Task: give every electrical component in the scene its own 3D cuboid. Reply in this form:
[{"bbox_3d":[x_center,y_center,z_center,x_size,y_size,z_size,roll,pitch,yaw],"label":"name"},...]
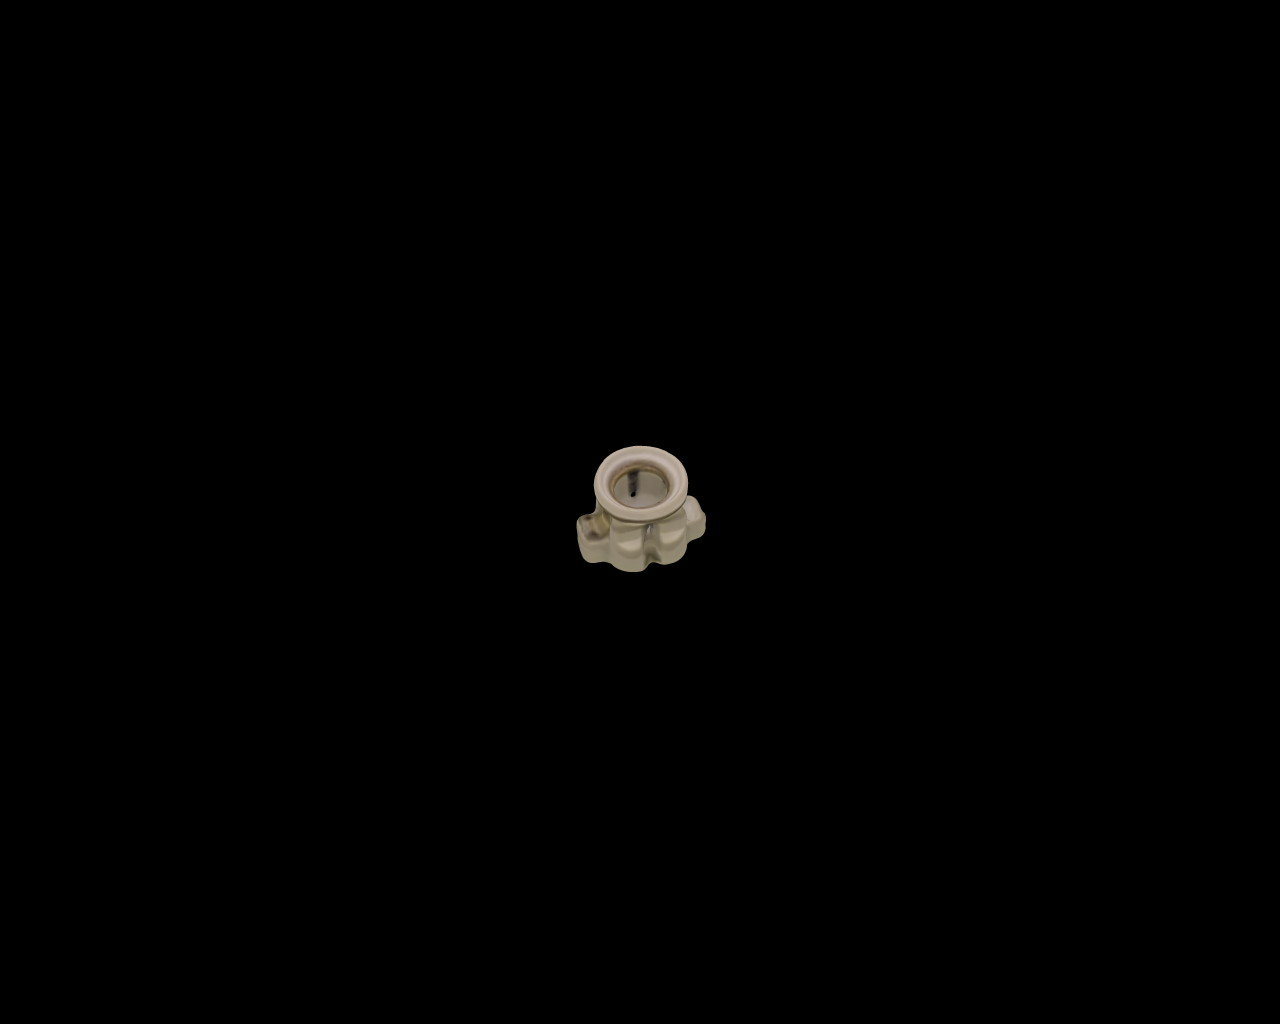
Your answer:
[{"bbox_3d":[0.001,-0.003,0.650,0.078,0.058,0.056,-12,-39,-10],"label":"electrical component"}]
